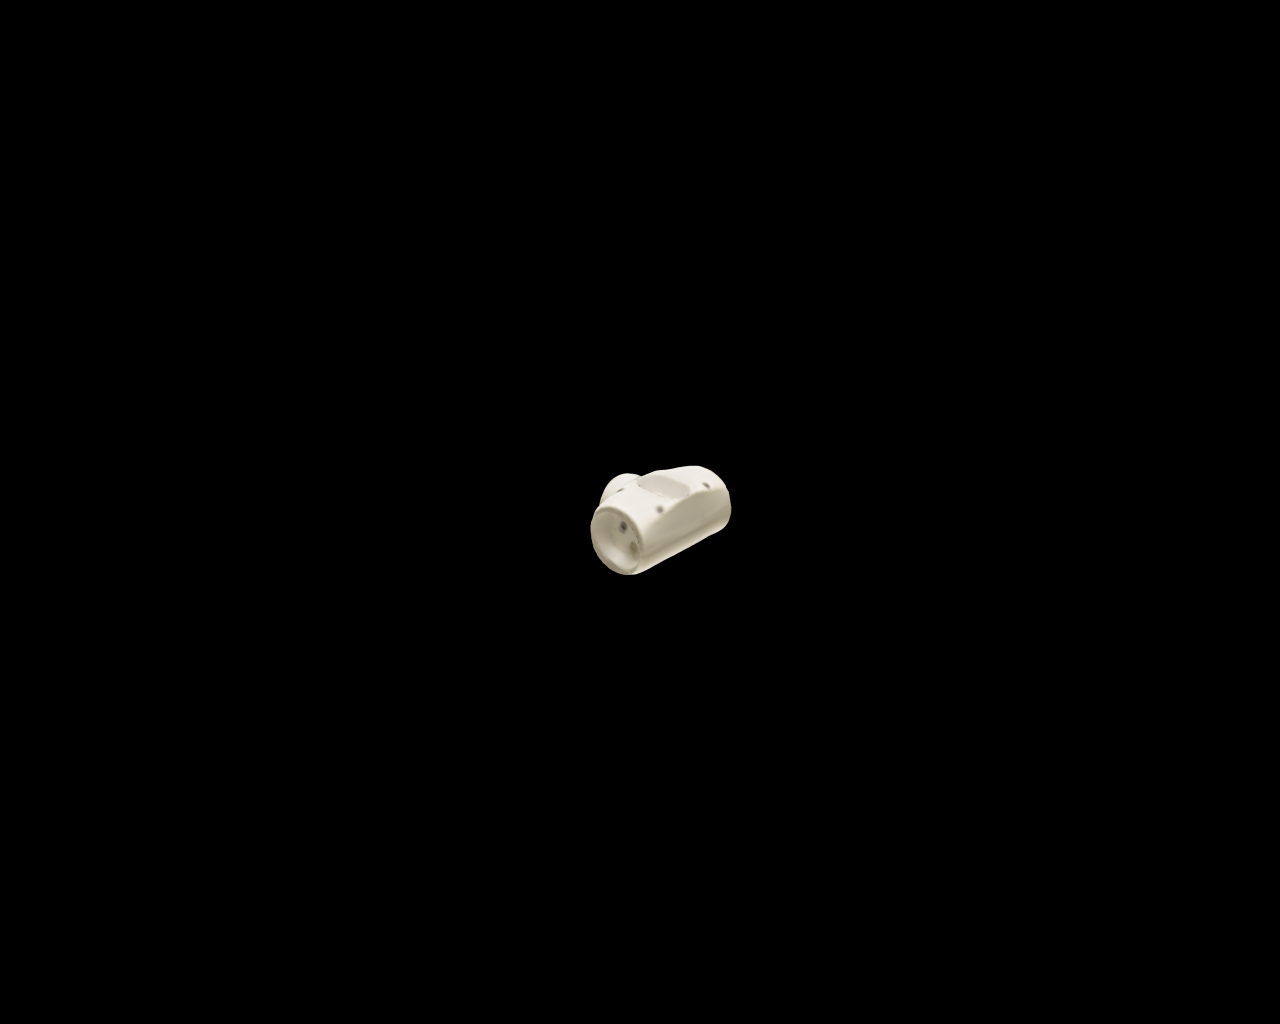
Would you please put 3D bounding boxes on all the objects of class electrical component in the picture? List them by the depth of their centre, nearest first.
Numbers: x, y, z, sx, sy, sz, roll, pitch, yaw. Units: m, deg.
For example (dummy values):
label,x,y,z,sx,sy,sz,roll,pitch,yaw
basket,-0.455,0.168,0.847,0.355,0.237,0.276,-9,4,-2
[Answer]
label,x,y,z,sx,sy,sz,roll,pitch,yaw
electrical component,0.001,-0.003,0.650,0.077,0.043,0.079,-25,37,-38
